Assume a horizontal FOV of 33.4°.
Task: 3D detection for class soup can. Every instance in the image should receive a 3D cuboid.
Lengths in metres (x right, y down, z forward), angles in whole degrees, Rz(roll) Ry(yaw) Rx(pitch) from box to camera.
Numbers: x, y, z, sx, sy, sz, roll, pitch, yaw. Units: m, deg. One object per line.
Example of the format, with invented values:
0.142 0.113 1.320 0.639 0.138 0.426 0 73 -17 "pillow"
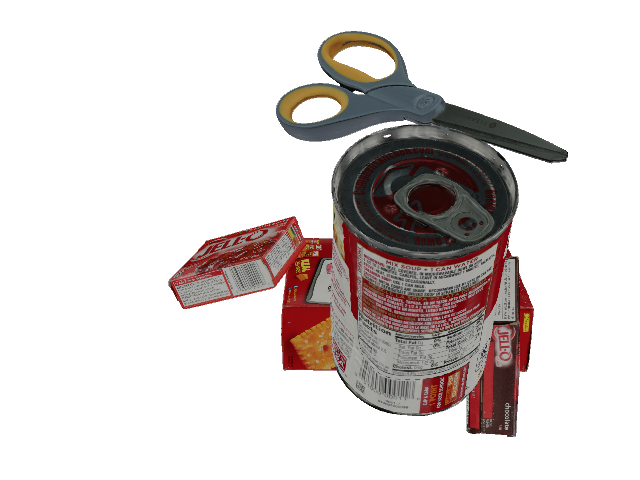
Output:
0.038 0.015 0.422 0.068 0.068 0.102 0 -43 0 "soup can"

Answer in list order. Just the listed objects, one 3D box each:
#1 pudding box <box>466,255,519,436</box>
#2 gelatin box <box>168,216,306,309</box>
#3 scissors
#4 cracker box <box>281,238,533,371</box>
0.125 0.073 0.768 0.039 0.090 0.113 2 23 7 "pudding box"
-0.065 0.017 0.836 0.089 0.030 0.073 -14 20 27 "gelatin box"
0.044 -0.068 0.621 0.096 0.016 0.202 -37 44 -6 "scissors"
0.074 0.057 0.981 0.213 0.072 0.164 1 21 1 "cracker box"
